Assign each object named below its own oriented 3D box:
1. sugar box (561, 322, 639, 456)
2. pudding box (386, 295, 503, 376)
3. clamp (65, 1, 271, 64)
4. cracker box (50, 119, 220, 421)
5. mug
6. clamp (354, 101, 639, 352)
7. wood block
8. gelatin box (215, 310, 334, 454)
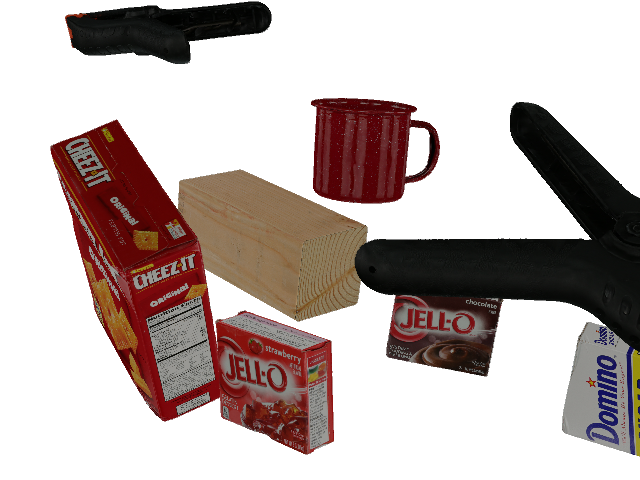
[{"bbox_3d":[0.289,0.135,0.861,0.176,0.093,0.048,13,25,20],"label":"sugar box"},{"bbox_3d":[0.132,0.089,1.141,0.113,0.090,0.039,10,23,7],"label":"pudding box"},{"bbox_3d":[-0.127,-0.169,0.848,0.172,0.039,0.120,15,25,38],"label":"clamp"},{"bbox_3d":[-0.157,0.031,0.921,0.072,0.214,0.164,-25,52,-18],"label":"cracker box"},{"bbox_3d":[0.047,-0.079,0.940,0.117,0.081,0.093,1,14,-11],"label":"mug"},{"bbox_3d":[0.132,0.012,0.486,0.210,0.036,0.164,31,49,31],"label":"clamp"},{"bbox_3d":[-0.057,0.000,1.137,0.090,0.090,0.206,-13,28,-41],"label":"wood block"},{"bbox_3d":[-0.032,0.094,0.715,0.089,0.073,0.030,14,22,42],"label":"gelatin box"}]
